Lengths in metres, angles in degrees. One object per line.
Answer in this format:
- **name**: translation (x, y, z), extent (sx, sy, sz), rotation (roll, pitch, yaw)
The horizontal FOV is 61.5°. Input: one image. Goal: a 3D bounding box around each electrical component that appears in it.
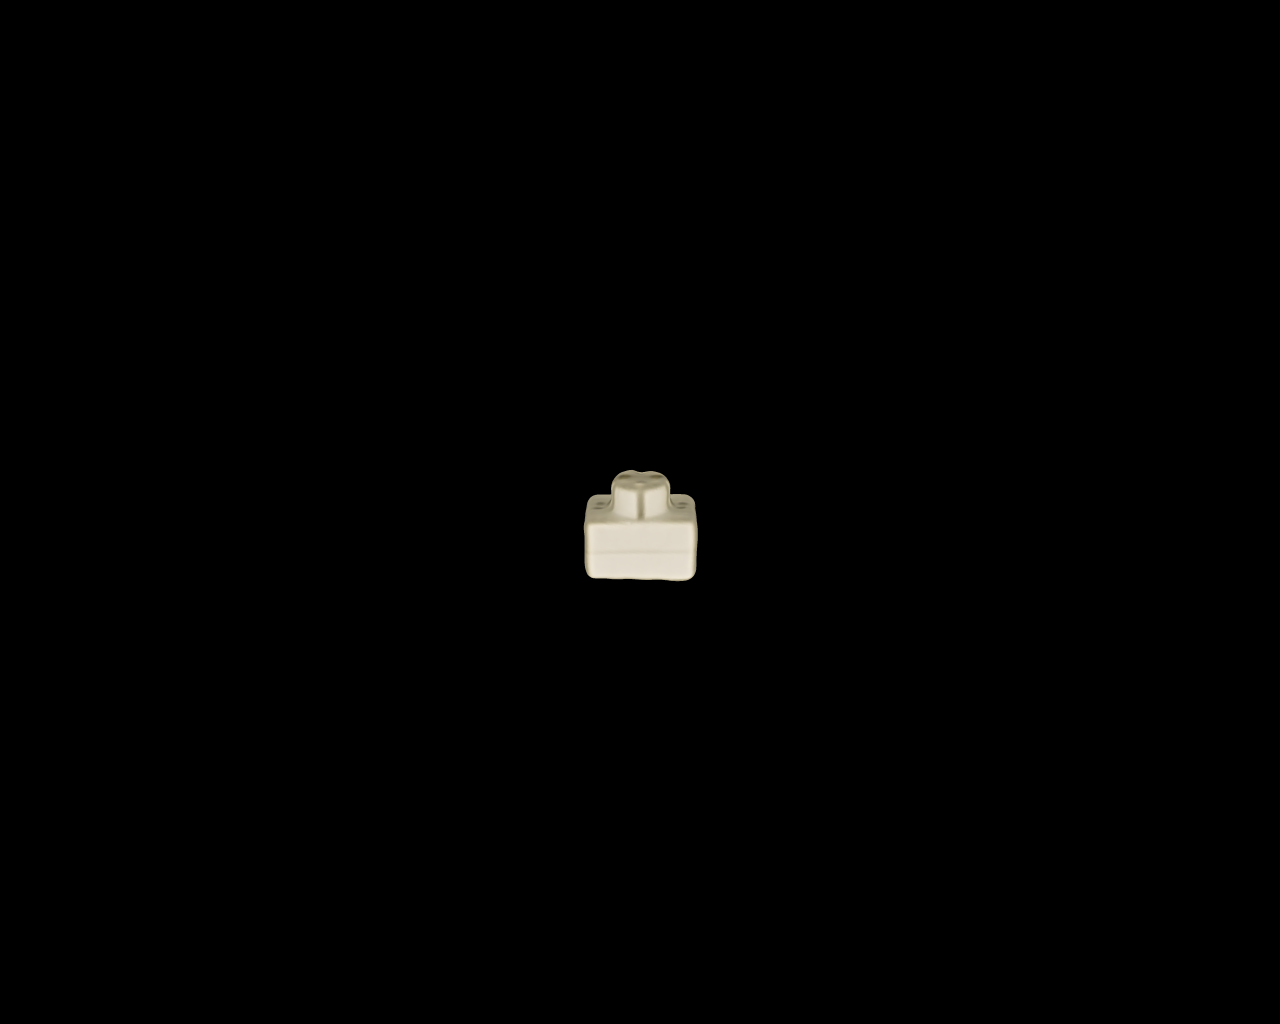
- **electrical component**: translation (0.001, -0.003, 0.650), extent (0.066, 0.076, 0.047), rotation (0, 21, 0)
